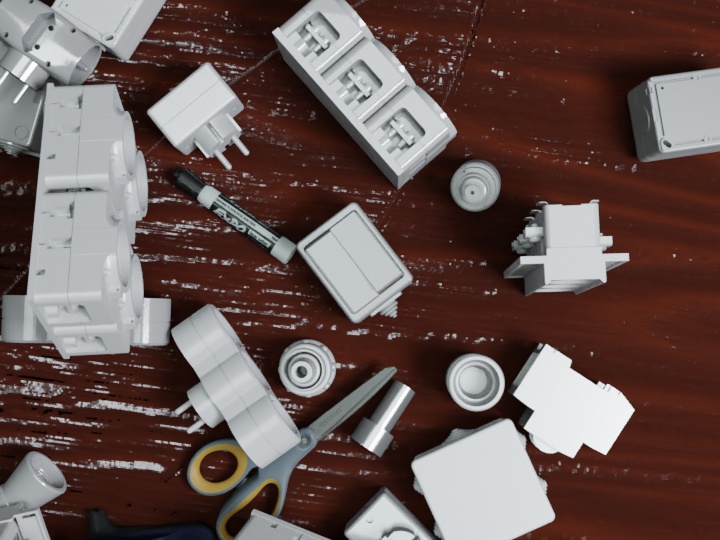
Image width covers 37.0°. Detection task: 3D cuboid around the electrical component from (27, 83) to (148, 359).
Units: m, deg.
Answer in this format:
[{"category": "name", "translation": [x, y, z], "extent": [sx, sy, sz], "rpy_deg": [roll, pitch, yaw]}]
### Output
[{"category": "electrical component", "translation": [-0.206, -0.039, 0.833], "extent": [0.060, 0.105, 0.186], "rpy_deg": [-3, 63, -1]}]

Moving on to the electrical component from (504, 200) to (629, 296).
[{"category": "electrical component", "translation": [0.158, -0.016, 0.845], "extent": [0.079, 0.121, 0.063], "rpy_deg": [-2, 85, 2]}]

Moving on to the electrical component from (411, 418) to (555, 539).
[{"category": "electrical component", "translation": [0.098, 0.176, 0.874], "extent": [0.100, 0.048, 0.099], "rpy_deg": [-24, 87, 1]}]

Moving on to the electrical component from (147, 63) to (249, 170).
[{"category": "electrical component", "translation": [-0.125, -0.119, 0.896], "extent": [0.066, 0.047, 0.076], "rpy_deg": [-39, 86, 0]}]

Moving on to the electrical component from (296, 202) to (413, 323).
[{"category": "electrical component", "translation": [0.000, 0.000, 0.880], "extent": [0.062, 0.061, 0.096], "rpy_deg": [-37, 87, 0]}]

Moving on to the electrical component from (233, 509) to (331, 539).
[{"category": "electrical component", "translation": [-0.018, 0.275, 0.828], "extent": [0.186, 0.060, 0.105], "rpy_deg": [18, 118, 14]}]

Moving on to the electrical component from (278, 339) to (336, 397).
[{"category": "electrical component", "translation": [-0.045, 0.081, 0.877], "extent": [0.048, 0.062, 0.048], "rpy_deg": [0, 88, 2]}]

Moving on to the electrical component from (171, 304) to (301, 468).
[{"category": "electrical component", "translation": [-0.115, 0.103, 0.873], "extent": [0.074, 0.052, 0.138], "rpy_deg": [-35, 73, 0]}]

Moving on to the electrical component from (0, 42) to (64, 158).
[{"category": "electrical component", "translation": [-0.297, -0.149, 0.903], "extent": [0.100, 0.048, 0.099], "rpy_deg": [15, 87, 3]}]

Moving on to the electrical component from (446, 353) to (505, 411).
[{"category": "electrical component", "translation": [0.093, 0.090, 0.875], "extent": [0.045, 0.055, 0.045], "rpy_deg": [0, 87, 2]}]

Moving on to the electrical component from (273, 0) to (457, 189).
[{"category": "electrical component", "translation": [0.005, -0.146, 0.872], "extent": [0.062, 0.089, 0.150], "rpy_deg": [-41, 87, 0]}]

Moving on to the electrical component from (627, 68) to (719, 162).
[{"category": "electrical component", "translation": [0.275, -0.127, 0.881], "extent": [0.096, 0.061, 0.061], "rpy_deg": [-9, 87, -7]}]

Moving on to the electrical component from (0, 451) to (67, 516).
[{"category": "electrical component", "translation": [-0.282, 0.187, 0.890], "extent": [0.065, 0.044, 0.044], "rpy_deg": [-42, 87, 4]}]

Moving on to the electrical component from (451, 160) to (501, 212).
[{"category": "electrical component", "translation": [0.094, -0.067, 0.875], "extent": [0.040, 0.078, 0.040], "rpy_deg": [2, 101, 9]}]

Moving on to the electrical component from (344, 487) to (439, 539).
[{"category": "electrical component", "translation": [0.032, 0.224, 0.861], "extent": [0.083, 0.075, 0.047], "rpy_deg": [44, 89, 3]}]

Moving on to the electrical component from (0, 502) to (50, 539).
[{"category": "electrical component", "translation": [-0.280, 0.257, 0.856], "extent": [0.079, 0.063, 0.121], "rpy_deg": [-13, 107, 1]}]

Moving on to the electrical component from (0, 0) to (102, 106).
[{"category": "electrical component", "translation": [-0.260, -0.168, 0.855], "extent": [0.077, 0.043, 0.079], "rpy_deg": [35, 86, 1]}]

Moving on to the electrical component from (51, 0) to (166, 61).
[{"category": "electrical component", "translation": [-0.207, -0.221, 0.896], "extent": [0.062, 0.061, 0.096], "rpy_deg": [32, 89, 3]}]

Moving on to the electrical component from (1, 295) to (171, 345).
[{"category": "electrical component", "translation": [-0.226, 0.024, 0.890], "extent": [0.138, 0.052, 0.073], "rpy_deg": [1, 87, 1]}]
